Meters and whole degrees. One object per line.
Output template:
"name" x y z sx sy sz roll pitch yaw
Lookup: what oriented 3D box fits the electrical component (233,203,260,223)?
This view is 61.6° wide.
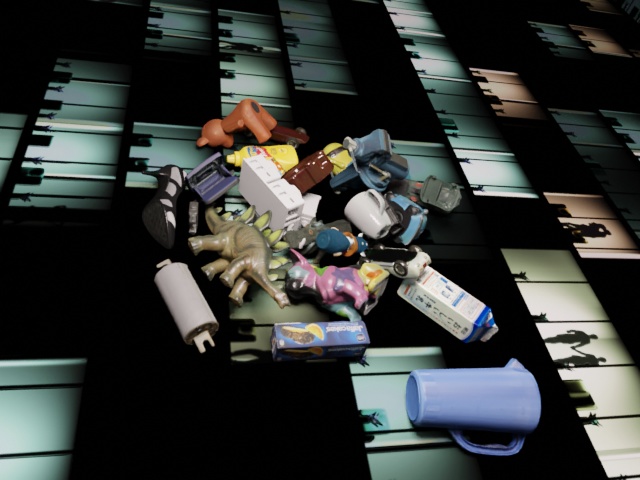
"electrical component" -0.160 -0.071 1.367 0.119 0.047 0.075 -7 50 -23

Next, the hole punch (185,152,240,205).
"hole punch" -0.277 -0.155 1.338 0.142 0.092 0.116 -42 23 -14

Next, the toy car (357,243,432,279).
"toy car" 0.171 0.051 1.280 0.073 0.056 0.202 -43 27 -30

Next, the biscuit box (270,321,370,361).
"biscuit box" 0.001 0.213 1.138 0.203 0.062 0.059 -1 49 -15

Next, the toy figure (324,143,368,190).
"toy figure" 0.081 -0.204 1.529 0.180 0.082 0.089 34 59 19

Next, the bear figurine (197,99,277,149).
"bear figurine" -0.239 -0.303 1.507 0.131 0.196 0.120 47 27 -23

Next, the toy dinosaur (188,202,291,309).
"toy dinosaur" -0.187 0.009 1.221 0.198 0.104 0.472 -30 45 -22

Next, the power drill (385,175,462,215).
"power drill" 0.274 -0.127 1.455 0.232 0.207 0.086 20 85 -9

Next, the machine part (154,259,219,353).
"machine part" -0.281 0.131 1.126 0.079 0.079 0.243 -17 54 -28

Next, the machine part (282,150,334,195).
"machine part" -0.046 -0.167 1.399 0.056 0.179 0.179 54 47 -15

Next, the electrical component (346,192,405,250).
"electrical component" 0.136 -0.056 1.385 0.115 0.058 0.134 -33 57 9

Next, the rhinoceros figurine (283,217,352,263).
"rhinoceros figurine" -0.003 -0.004 1.304 0.190 0.112 0.073 -11 54 -34

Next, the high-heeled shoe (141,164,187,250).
"high-heeled shoe" -0.360 -0.082 1.327 0.145 0.086 0.249 6 58 -52

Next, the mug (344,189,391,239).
"mug" 0.128 -0.062 1.304 0.081 0.109 0.107 -13 54 -44

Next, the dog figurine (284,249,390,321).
"dog figurine" 0.026 0.089 1.231 0.219 0.108 0.191 32 49 18

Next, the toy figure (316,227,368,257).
"toy figure" 0.055 0.006 1.266 0.058 0.064 0.154 21 6 40

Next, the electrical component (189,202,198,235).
"electrical component" -0.307 -0.061 1.304 0.021 0.063 0.094 3 46 -11

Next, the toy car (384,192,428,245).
"toy car" 0.227 -0.056 1.432 0.103 0.109 0.162 9 25 -41

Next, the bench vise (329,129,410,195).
"bench vise" 0.105 -0.183 1.389 0.223 0.241 0.129 4 66 -45

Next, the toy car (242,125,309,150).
"toy car" -0.133 -0.314 1.592 0.202 0.053 0.089 17 35 6
